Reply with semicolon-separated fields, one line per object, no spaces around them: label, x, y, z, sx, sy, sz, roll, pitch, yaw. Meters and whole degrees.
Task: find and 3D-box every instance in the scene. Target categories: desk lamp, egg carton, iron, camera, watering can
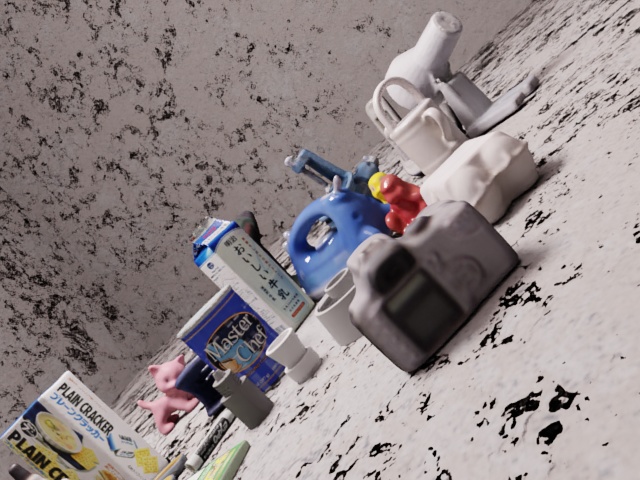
desk lamp;0.243;-0.292;1.038;0.118;0.213;0.203;-49;8;-32
egg carton;0.178;-0.067;0.660;0.107;0.069;0.150;-45;7;-4
iron;0.009;0.003;0.945;0.258;0.141;0.119;-38;9;43
camera;0.080;0.028;0.528;0.143;0.101;0.136;-45;7;-5
watering can;0.168;-0.204;1.028;0.101;0.194;0.172;-49;8;-34

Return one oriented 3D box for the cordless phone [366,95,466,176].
cordless phone;0.186;-0.233;1.142;0.147;0.185;0.094;-40;8;35

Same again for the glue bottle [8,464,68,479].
glue bottle;-0.337;0.353;0.750;0.078;0.173;0.037;-45;7;-7

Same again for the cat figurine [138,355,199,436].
cat figurine;-0.297;0.293;1.117;0.128;0.118;0.067;-45;7;-1

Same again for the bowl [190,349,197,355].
bowl;-0.203;0.206;1.272;0.167;0.075;0.167;-44;7;7

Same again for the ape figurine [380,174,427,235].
ape figurine;0.123;-0.057;0.840;0.077;0.092;0.076;-37;10;48

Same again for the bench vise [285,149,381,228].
bench vise;0.036;-0.122;1.215;0.121;0.220;0.208;-38;9;42

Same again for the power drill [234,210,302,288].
power drill;-0.125;0.035;1.276;0.075;0.208;0.229;-43;7;14

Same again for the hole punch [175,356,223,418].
hole punch;-0.173;0.218;0.939;0.108;0.091;0.101;-45;7;0

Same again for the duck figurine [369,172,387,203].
duck figurine;0.126;-0.087;1.031;0.077;0.086;0.105;-41;7;25
